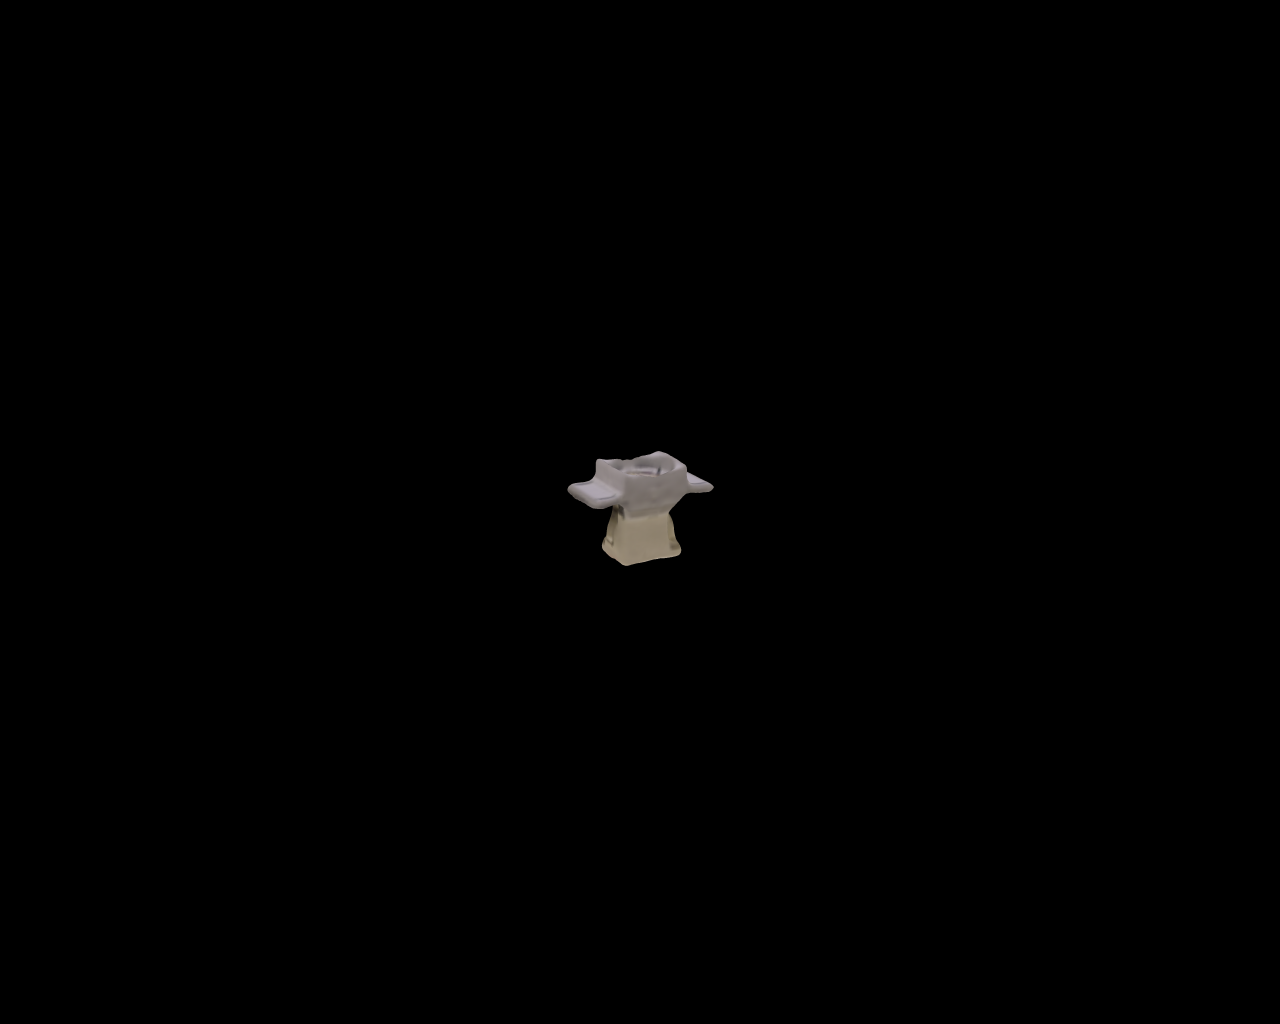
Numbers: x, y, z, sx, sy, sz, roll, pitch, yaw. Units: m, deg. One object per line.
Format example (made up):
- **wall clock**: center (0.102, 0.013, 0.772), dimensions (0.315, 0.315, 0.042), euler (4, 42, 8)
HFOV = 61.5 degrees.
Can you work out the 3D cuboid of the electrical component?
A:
- **electrical component**: center (0.001, -0.003, 0.650), dimensions (0.081, 0.063, 0.042), euler (-8, 20, -24)
